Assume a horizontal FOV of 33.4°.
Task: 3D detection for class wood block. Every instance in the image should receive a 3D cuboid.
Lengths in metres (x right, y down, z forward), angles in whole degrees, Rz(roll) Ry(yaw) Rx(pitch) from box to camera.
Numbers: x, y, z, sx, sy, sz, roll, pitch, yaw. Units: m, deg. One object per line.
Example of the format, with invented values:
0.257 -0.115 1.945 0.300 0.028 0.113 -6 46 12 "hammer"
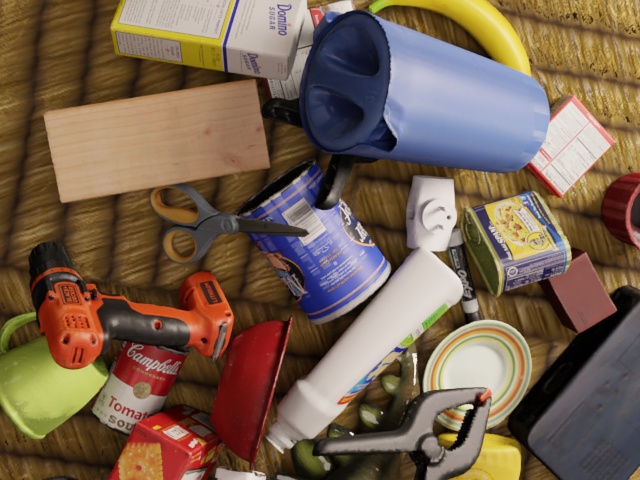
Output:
-0.162 -0.102 1.068 0.206 0.091 0.090 -10 99 -6 "wood block"

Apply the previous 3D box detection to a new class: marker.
0.159 0.047 1.171 0.020 0.020 0.121 -16 99 -6 "marker"

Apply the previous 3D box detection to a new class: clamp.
0.017 -0.114 1.074 0.171 0.039 0.120 -42 104 -45 "clamp"
0.111 0.231 1.109 0.209 0.036 0.164 -30 90 -28 "clamp"

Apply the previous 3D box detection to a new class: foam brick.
0.279 0.055 1.173 0.053 0.051 0.078 -30 101 -2 "foam brick"

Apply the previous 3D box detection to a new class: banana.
0.150 -0.229 1.126 0.197 0.037 0.070 26 112 -10 "banana"

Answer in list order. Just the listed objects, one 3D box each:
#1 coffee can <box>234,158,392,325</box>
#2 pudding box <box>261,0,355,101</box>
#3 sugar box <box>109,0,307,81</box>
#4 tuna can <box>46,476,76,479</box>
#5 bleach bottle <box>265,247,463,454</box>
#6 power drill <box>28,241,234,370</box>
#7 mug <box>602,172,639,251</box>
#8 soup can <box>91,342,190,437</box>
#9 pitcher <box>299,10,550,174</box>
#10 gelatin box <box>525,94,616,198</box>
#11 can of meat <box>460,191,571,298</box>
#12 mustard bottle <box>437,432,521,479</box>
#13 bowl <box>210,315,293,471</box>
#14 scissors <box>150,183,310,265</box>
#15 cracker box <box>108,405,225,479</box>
-0.007 0.001 1.098 0.103 0.103 0.140 -36 101 -2 "coffee can"
-0.010 -0.194 1.104 0.113 0.039 0.090 -16 100 -4 "pudding box"
-0.107 -0.213 1.044 0.176 0.048 0.093 12 59 3 "sugar box"
-0.278 0.298 1.135 0.086 0.034 0.086 -1 98 -8 "tuna can"
0.040 0.120 1.105 0.068 0.102 0.251 43 85 13 "bleach bottle"
-0.193 0.063 1.067 0.187 0.184 0.057 3 122 -26 "power drill"
0.369 -0.025 1.159 0.117 0.081 0.093 27 93 -11 "mug"
-0.187 0.146 1.110 0.068 0.068 0.102 25 94 -11 "soup can"
0.106 -0.142 1.052 0.242 0.145 0.149 7 87 -38 "pitcher"
0.263 -0.102 1.160 0.089 0.030 0.073 -45 103 0 "gelatin box"
0.207 0.001 1.134 0.084 0.102 0.057 -16 144 -8 "can of meat"
0.171 0.314 1.187 0.096 0.058 0.192 3 99 10 "mustard bottle"
-0.073 0.148 1.084 0.055 0.162 0.162 16 95 -1 "bowl"
-0.096 0.000 1.069 0.202 0.016 0.096 23 120 30 "scissors"
-0.182 0.279 1.077 0.072 0.164 0.214 28 93 9 "cracker box"
